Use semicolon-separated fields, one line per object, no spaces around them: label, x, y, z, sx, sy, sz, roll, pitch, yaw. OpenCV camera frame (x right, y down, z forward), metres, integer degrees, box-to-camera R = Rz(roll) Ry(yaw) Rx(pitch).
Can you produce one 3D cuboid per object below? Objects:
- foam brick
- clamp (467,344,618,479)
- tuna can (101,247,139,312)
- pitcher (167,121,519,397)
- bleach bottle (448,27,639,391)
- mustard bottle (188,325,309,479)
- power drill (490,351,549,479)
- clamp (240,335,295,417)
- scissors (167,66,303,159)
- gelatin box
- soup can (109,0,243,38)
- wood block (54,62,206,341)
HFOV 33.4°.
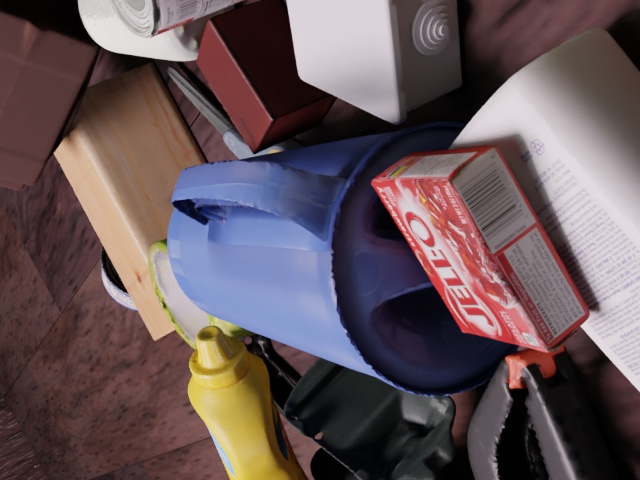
foam brick;-0.035;-0.105;0.678;0.078;0.051;0.053;58;155;9
clamp;0.119;0.153;0.535;0.165;0.036;0.210;33;133;50
tuna can;-0.161;0.024;0.994;0.086;0.086;0.034;53;154;19
pitcher;-0.004;0.001;0.608;0.243;0.144;0.149;4;120;59
bleach bottle;0.158;0.037;0.450;0.251;0.068;0.103;55;158;9
mustard bottle;-0.052;0.138;0.769;0.096;0.058;0.191;-115;6;-55
power drill;0.168;0.152;0.549;0.188;0.057;0.184;8;121;62
clamp;-0.056;0.107;0.937;0.172;0.039;0.120;-16;93;70
scissors;-0.052;-0.077;0.776;0.202;0.016;0.096;54;152;15
gelatin box;0.068;0.004;0.465;0.089;0.030;0.073;58;163;-14
soup can;-0.071;-0.167;0.625;0.069;0.102;0.068;43;149;34
wood block;-0.141;-0.030;0.902;0.206;0.090;0.091;62;154;1
